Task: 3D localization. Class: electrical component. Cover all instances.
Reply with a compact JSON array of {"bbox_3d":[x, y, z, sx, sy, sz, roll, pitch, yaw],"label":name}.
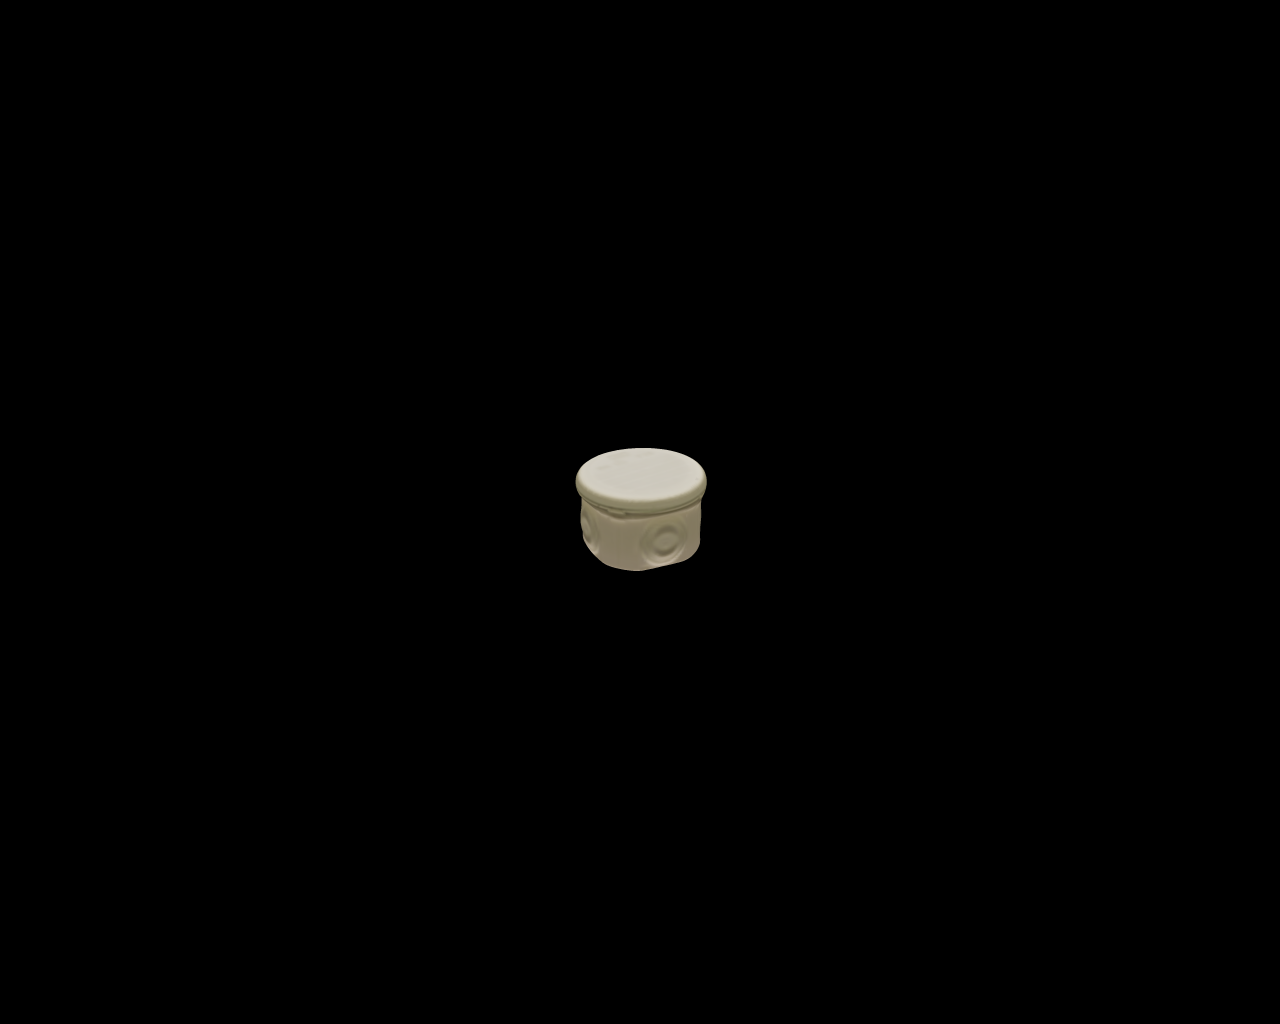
[{"bbox_3d":[0.001,-0.003,0.650,0.080,0.050,0.080,0,27,0],"label":"electrical component"}]
